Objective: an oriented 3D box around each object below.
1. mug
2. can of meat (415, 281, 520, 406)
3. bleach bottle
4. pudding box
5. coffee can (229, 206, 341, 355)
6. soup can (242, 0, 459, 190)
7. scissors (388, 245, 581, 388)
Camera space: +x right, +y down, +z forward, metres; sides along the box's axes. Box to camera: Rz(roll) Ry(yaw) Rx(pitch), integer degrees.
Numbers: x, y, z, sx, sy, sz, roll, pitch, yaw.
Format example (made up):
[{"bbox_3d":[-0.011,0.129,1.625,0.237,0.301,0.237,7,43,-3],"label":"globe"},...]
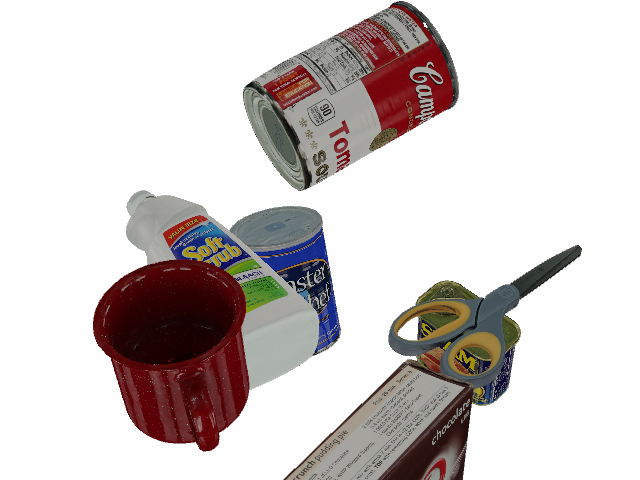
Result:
[{"bbox_3d":[-0.084,0.080,0.660,0.093,0.081,0.117,-18,44,-14],"label":"mug"},{"bbox_3d":[0.140,0.102,1.037,0.057,0.084,0.102,-37,55,-27],"label":"can of meat"},{"bbox_3d":[-0.110,0.030,0.963,0.102,0.068,0.251,-22,43,-30],"label":"bleach bottle"},{"bbox_3d":[0.021,0.117,0.454,0.039,0.090,0.113,21,38,27],"label":"pudding box"},{"bbox_3d":[-0.038,0.046,1.175,0.103,0.140,0.103,-8,24,4],"label":"coffee can"},{"bbox_3d":[0.016,-0.081,0.595,0.102,0.068,0.069,-30,8,-13],"label":"soup can"},{"bbox_3d":[0.149,0.059,0.829,0.201,0.016,0.096,-16,45,-21],"label":"scissors"}]
